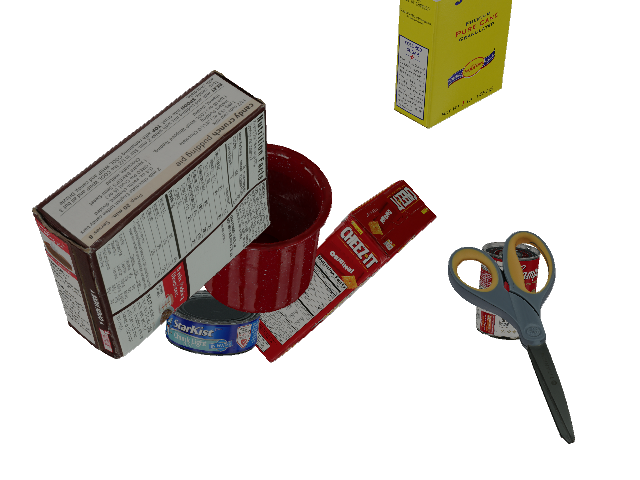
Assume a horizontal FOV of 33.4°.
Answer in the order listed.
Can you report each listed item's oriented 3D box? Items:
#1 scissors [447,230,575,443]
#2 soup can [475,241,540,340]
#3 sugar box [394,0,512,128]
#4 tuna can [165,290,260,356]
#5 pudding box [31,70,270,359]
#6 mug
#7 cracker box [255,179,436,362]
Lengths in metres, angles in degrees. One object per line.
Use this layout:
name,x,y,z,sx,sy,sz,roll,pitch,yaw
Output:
scissors,0.145,0.068,0.829,0.096,0.201,0.016,3,-43,7
soup can,0.222,0.060,1.270,0.068,0.102,0.068,3,16,-1
sugar box,0.105,-0.182,0.814,0.093,0.176,0.048,-31,51,-31
tuna can,-0.098,0.075,0.973,0.086,0.034,0.086,6,15,-2
pudding box,-0.072,-0.011,0.493,0.039,0.113,0.090,32,-31,22
mug,-0.044,-0.014,0.726,0.093,0.117,0.081,-5,-39,-11
cracker box,0.019,0.033,1.260,0.214,0.072,0.164,-44,-4,30
